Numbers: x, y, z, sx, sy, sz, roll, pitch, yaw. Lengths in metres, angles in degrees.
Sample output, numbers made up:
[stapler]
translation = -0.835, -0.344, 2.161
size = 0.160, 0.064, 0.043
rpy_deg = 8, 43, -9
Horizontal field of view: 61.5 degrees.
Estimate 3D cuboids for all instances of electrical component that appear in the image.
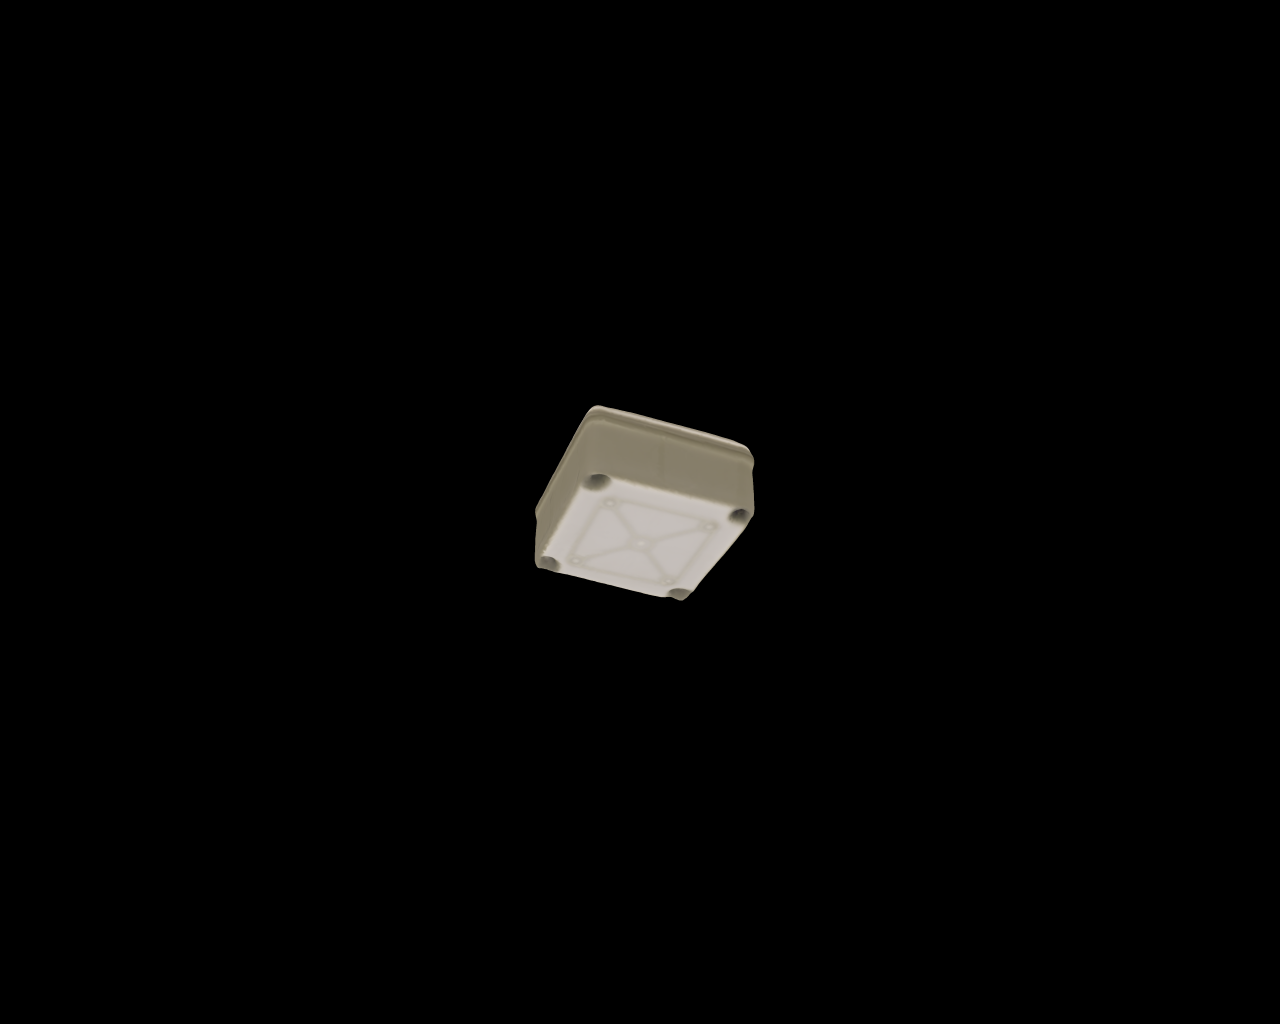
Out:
[electrical component]
translation = 0.001, -0.003, 0.650
size = 0.109, 0.056, 0.108
rpy_deg = 14, -40, -17
